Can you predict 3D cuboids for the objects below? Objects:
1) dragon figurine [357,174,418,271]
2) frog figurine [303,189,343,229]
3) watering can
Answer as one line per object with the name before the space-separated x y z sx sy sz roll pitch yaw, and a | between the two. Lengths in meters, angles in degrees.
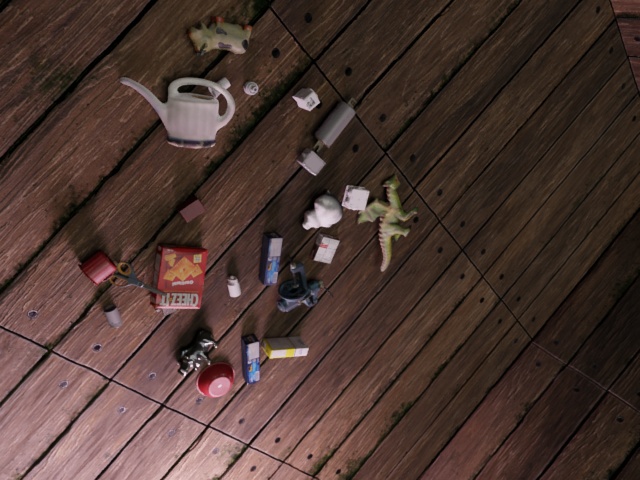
dragon figurine | 0.264 -0.079 2.190 0.242 0.123 0.408 21 96 -18
frog figurine | 0.006 -0.100 1.997 0.161 0.124 0.134 -40 146 -24
watering can | -0.444 -0.400 1.619 0.348 0.106 0.221 2 111 -16
